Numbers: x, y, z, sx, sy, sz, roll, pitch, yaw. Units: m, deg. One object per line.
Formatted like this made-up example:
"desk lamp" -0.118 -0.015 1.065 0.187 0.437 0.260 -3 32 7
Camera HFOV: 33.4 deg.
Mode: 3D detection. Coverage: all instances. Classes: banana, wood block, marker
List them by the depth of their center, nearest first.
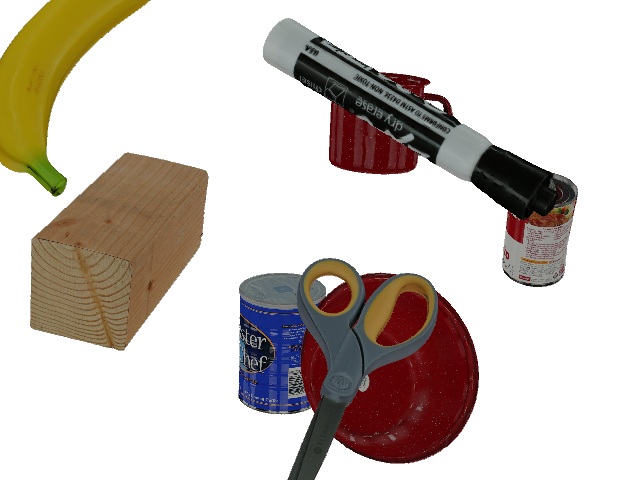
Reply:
"marker" 0.031 -0.044 0.381 0.121 0.020 0.020 34 13 20
"banana" -0.151 -0.108 0.637 0.069 0.197 0.037 20 -33 -4
"wood block" -0.179 0.003 0.981 0.090 0.091 0.206 13 27 7

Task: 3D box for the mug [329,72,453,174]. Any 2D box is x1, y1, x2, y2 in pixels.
"mug" 0.062 -0.106 0.966 0.117 0.081 0.093 1 15 -6

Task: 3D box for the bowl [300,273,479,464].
"bowl" 0.044 0.109 0.871 0.162 0.162 0.055 0 5 27

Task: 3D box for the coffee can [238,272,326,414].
"coffee can" -0.047 0.121 1.274 0.103 0.140 0.103 2 18 -1

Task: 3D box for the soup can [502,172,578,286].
"soup can" 0.227 -0.012 1.109 0.068 0.102 0.068 0 34 0

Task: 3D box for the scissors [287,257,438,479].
"scissors" -0.002 0.072 0.615 0.096 0.016 0.201 29 45 20
